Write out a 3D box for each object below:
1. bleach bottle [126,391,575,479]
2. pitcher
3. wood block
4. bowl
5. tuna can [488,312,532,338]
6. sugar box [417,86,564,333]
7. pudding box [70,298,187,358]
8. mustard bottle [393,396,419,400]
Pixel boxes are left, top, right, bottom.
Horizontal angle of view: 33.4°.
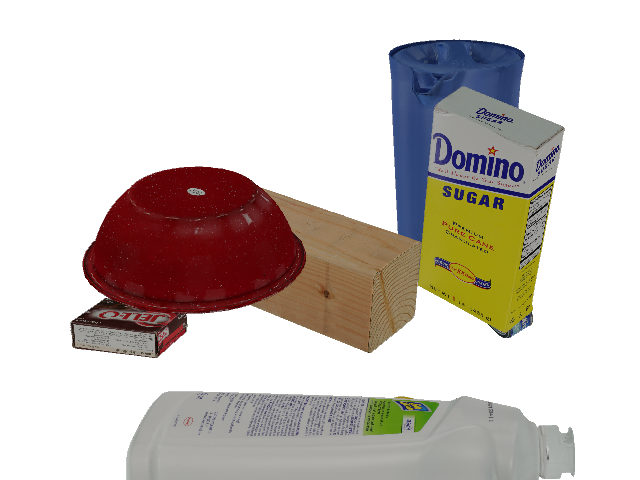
[{"bbox_3d":[0.021,0.129,0.627,0.251,0.068,0.102,-2,17,7],"label":"bleach bottle"},{"bbox_3d":[0.141,-0.083,1.103,0.149,0.243,0.145,-8,24,-15],"label":"pitcher"},{"bbox_3d":[-0.013,0.025,1.076,0.206,0.091,0.090,20,33,29],"label":"wood block"},{"bbox_3d":[-0.090,-0.011,0.764,0.162,0.055,0.162,1,27,-1],"label":"bowl"},{"bbox_3d":[0.209,0.071,1.245,0.033,0.086,0.086,-30,6,-10],"label":"tuna can"},{"bbox_3d":[0.127,-0.022,0.828,0.093,0.176,0.048,28,47,32],"label":"sugar box"},{"bbox_3d":[-0.228,0.104,1.278,0.114,0.039,0.090,3,15,15],"label":"pudding box"},{"bbox_3d":[0.107,0.195,1.033,0.096,0.058,0.192,-17,24,-42],"label":"mustard bottle"}]
